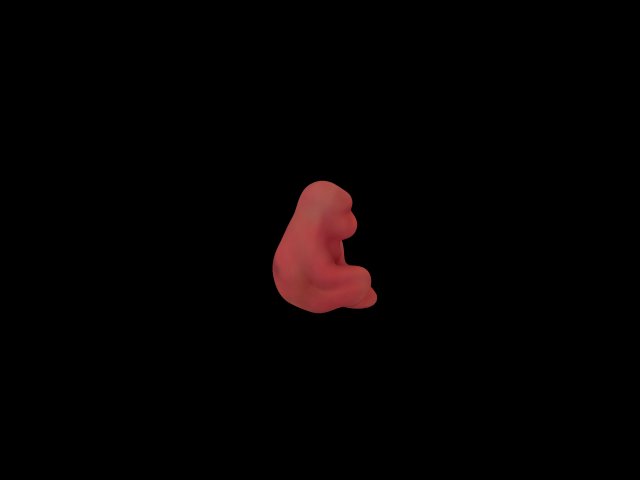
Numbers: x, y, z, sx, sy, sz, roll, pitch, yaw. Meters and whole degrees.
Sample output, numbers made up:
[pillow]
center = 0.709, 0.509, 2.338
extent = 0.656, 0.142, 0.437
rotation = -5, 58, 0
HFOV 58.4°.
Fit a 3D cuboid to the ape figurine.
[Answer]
[ape figurine]
center = 0.004, 0.001, 0.400
extent = 0.076, 0.092, 0.077
rotation = 0, 39, 0
